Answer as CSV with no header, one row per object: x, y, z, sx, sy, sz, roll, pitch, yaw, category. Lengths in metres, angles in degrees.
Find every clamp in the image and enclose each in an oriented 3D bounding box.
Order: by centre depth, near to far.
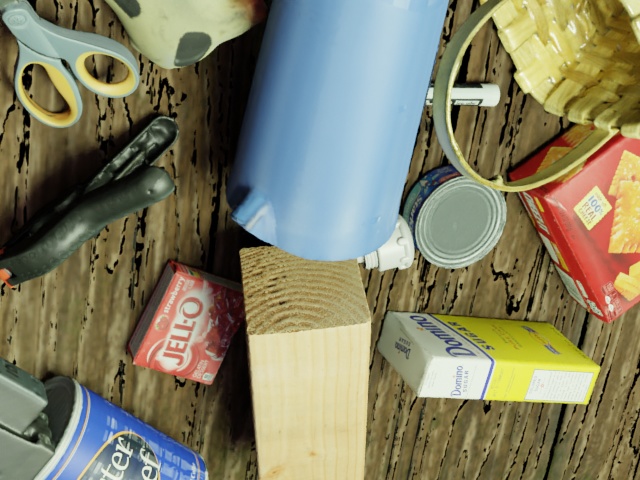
-0.167,-0.028,0.779,0.172,0.120,0.039,-29,110,18,clamp

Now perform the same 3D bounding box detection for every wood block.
-0.012,0.106,0.850,0.090,0.091,0.206,-6,134,-5,wood block

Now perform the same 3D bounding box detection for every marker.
0.090,-0.119,0.869,0.121,0.020,0.020,-2,114,-21,marker

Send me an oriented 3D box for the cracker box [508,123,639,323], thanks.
0.296,-0.051,0.952,0.213,0.072,0.164,-36,122,-4,cracker box

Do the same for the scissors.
-0.177,-0.146,0.698,0.096,0.016,0.202,-9,145,-4,scissors

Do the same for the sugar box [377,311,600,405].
0.150,0.104,0.954,0.176,0.093,0.048,8,109,-25,sugar box

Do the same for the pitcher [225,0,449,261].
0.022,-0.118,0.745,0.145,0.149,0.243,9,130,-7,pitcher

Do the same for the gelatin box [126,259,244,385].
-0.106,0.069,0.873,0.073,0.030,0.089,21,105,-28,gelatin box

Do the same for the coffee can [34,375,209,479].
-0.175,0.186,0.859,0.140,0.103,0.103,38,96,-31,coffee can

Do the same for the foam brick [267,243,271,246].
-0.006,0.001,0.869,0.051,0.053,0.078,18,105,-28,foam brick

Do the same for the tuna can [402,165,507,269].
0.114,-0.021,0.916,0.086,0.034,0.086,-9,116,-18,tuna can
